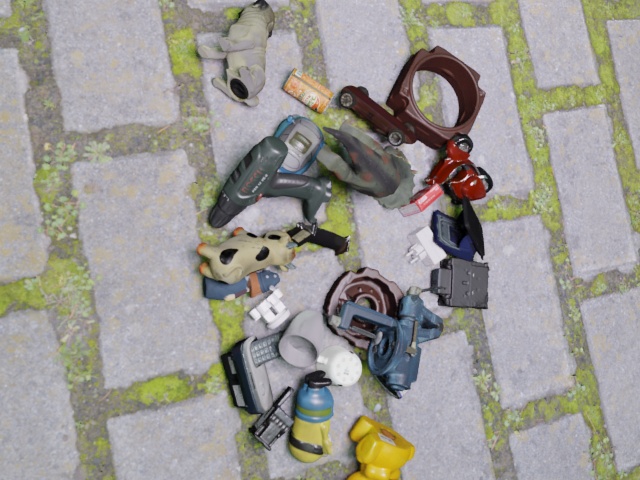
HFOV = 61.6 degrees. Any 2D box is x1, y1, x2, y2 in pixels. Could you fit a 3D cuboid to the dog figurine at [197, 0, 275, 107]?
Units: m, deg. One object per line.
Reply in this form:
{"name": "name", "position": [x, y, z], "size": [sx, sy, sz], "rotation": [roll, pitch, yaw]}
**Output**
{"name": "dog figurine", "position": [-0.138, -0.397, 1.142], "size": [0.190, 0.121, 0.172], "rotation": [-49, 134, -34]}

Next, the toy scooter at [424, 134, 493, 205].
{"name": "toy scooter", "position": [0.317, -0.145, 1.249], "size": [0.135, 0.075, 0.183], "rotation": [-38, 123, 0]}

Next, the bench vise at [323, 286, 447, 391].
{"name": "bench vise", "position": [0.132, 0.176, 1.085], "size": [0.240, 0.129, 0.223], "rotation": [22, 77, -17]}

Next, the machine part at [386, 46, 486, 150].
{"name": "machine part", "position": [0.275, -0.333, 1.264], "size": [0.201, 0.087, 0.201], "rotation": [30, 74, -12]}

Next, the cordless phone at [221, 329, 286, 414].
{"name": "cordless phone", "position": [-0.094, 0.255, 1.088], "size": [0.184, 0.089, 0.146], "rotation": [-15, 88, -38]}

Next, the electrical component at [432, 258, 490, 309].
{"name": "electrical component", "position": [0.323, 0.101, 1.244], "size": [0.134, 0.058, 0.115], "rotation": [5, 80, -18]}

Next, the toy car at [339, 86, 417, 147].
{"name": "toy car", "position": [0.128, -0.272, 1.196], "size": [0.202, 0.053, 0.089], "rotation": [40, 32, 5]}

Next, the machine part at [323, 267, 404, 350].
{"name": "machine part", "position": [0.094, 0.147, 1.165], "size": [0.179, 0.056, 0.179], "rotation": [2, 84, -16]}

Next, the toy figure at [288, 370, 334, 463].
{"name": "toy figure", "position": [-0.017, 0.357, 1.083], "size": [0.089, 0.082, 0.180], "rotation": [2, 101, 3]}

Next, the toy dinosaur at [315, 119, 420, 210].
{"name": "toy dinosaur", "position": [0.105, -0.140, 1.080], "size": [0.192, 0.405, 0.131], "rotation": [30, 102, 8]}

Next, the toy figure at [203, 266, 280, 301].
{"name": "toy figure", "position": [-0.158, 0.088, 1.091], "size": [0.154, 0.058, 0.064], "rotation": [-3, 84, -20]}

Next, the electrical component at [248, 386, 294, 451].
{"name": "electrical component", "position": [-0.085, 0.353, 1.076], "size": [0.047, 0.075, 0.119], "rotation": [46, 70, -8]}

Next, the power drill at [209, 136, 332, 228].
{"name": "power drill", "position": [-0.094, -0.094, 1.095], "size": [0.207, 0.232, 0.086], "rotation": [17, 35, -26]}

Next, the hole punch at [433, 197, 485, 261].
{"name": "hole punch", "position": [0.320, -0.018, 1.230], "size": [0.115, 0.092, 0.142], "rotation": [50, 30, -31]}

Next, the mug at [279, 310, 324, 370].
{"name": "mug", "position": [-0.026, 0.199, 1.081], "size": [0.081, 0.107, 0.109], "rotation": [1, 120, 18]}

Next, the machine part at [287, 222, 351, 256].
{"name": "machine part", "position": [-0.002, -0.003, 1.148], "size": [0.139, 0.084, 0.039], "rotation": [16, 56, -24]}

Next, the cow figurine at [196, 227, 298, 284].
{"name": "cow figurine", "position": [-0.130, 0.028, 1.064], "size": [0.195, 0.127, 0.085], "rotation": [-25, 132, -44]}

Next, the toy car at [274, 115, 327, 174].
{"name": "toy car", "position": [-0.053, -0.198, 1.135], "size": [0.109, 0.103, 0.161], "rotation": [38, 72, -9]}

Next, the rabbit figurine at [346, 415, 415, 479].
{"name": "rabbit figurine", "position": [0.112, 0.477, 1.119], "size": [0.162, 0.122, 0.173], "rotation": [30, 90, -22]}
